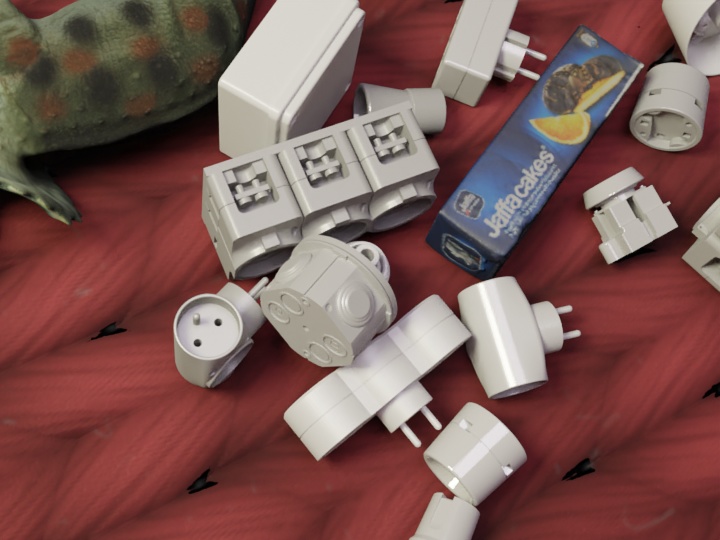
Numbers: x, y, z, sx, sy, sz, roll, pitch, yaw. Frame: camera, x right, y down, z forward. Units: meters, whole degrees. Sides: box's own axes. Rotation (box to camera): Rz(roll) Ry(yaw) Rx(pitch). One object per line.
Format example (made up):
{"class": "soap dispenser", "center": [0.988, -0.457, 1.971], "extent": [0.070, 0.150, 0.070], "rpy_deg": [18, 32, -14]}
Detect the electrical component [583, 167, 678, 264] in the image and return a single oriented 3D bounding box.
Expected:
{"class": "electrical component", "center": [0.199, -0.043, 0.806], "extent": [0.066, 0.048, 0.055], "rpy_deg": [-27, 86, -16]}

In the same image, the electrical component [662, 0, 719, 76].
{"class": "electrical component", "center": [0.292, -0.209, 0.850], "extent": [0.099, 0.099, 0.064], "rpy_deg": [-19, 69, -15]}

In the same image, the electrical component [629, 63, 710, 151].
{"class": "electrical component", "center": [0.242, -0.127, 0.836], "extent": [0.055, 0.055, 0.047], "rpy_deg": [21, 66, -2]}

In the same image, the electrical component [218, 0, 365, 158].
{"class": "electrical component", "center": [-0.050, -0.133, 0.762], "extent": [0.056, 0.108, 0.108], "rpy_deg": [30, 70, 4]}

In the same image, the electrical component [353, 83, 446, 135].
{"class": "electrical component", "center": [0.032, -0.118, 0.806], "extent": [0.065, 0.044, 0.044], "rpy_deg": [-4, 72, -16]}

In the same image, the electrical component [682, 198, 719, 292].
{"class": "electrical component", "center": [0.331, -0.071, 0.804], "extent": [0.060, 0.105, 0.186], "rpy_deg": [43, 71, 7]}

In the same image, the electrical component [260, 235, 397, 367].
{"class": "electrical component", "center": [-0.020, 0.021, 0.697], "extent": [0.080, 0.080, 0.051], "rpy_deg": [38, 60, 5]}

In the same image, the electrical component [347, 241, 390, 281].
{"class": "electrical component", "center": [0.000, 0.000, 0.749], "extent": [0.043, 0.062, 0.043], "rpy_deg": [3, 71, -8]}

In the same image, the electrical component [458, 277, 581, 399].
{"class": "electrical component", "center": [0.118, 0.044, 0.763], "extent": [0.079, 0.044, 0.077], "rpy_deg": [-12, 74, -13]}

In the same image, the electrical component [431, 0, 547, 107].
{"class": "electrical component", "center": [0.107, -0.169, 0.831], "extent": [0.076, 0.047, 0.083], "rpy_deg": [21, 70, -2]}

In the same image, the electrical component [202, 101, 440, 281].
{"class": "electrical component", "center": [-0.028, -0.050, 0.747], "extent": [0.150, 0.089, 0.061], "rpy_deg": [-20, 76, -15]}

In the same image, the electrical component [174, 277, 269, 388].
{"class": "electrical component", "center": [-0.089, 0.036, 0.715], "extent": [0.044, 0.077, 0.079], "rpy_deg": [42, 70, 6]}

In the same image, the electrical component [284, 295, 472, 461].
{"class": "electrical component", "center": [0.024, 0.085, 0.730], "extent": [0.138, 0.052, 0.073], "rpy_deg": [-37, 81, -18]}

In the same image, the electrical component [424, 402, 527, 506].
{"class": "electrical component", "center": [0.076, 0.125, 0.725], "extent": [0.047, 0.055, 0.055], "rpy_deg": [-43, 83, -15]}

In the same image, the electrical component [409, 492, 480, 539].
{"class": "electrical component", "center": [0.055, 0.176, 0.712], "extent": [0.040, 0.040, 0.046], "rpy_deg": [27, 64, 0]}
